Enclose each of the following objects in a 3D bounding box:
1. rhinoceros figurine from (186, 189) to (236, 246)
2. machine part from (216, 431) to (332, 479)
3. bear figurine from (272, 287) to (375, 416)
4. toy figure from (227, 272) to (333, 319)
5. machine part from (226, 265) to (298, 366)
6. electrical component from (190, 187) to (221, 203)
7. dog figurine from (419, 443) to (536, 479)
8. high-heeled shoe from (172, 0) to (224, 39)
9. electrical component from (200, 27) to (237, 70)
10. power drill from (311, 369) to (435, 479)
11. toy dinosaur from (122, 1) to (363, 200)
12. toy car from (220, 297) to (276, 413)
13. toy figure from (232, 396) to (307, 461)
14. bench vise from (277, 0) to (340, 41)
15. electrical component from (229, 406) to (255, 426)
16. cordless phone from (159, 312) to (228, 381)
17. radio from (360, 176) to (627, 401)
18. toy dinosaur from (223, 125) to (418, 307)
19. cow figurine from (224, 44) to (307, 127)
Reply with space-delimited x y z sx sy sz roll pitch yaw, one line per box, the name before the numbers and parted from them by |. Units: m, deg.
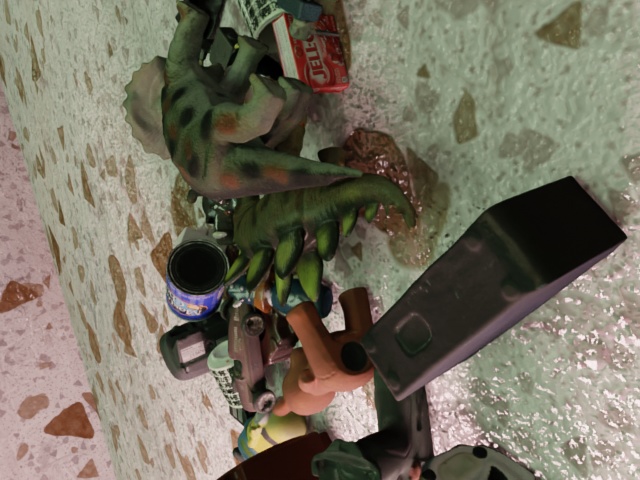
rhinoceros figurine | -0.165 -0.086 0.897 0.112 0.073 0.190 4 104 42
machine part | -0.074 0.381 0.824 0.087 0.201 0.201 58 142 25
bear figurine | -0.002 0.160 0.725 0.196 0.120 0.132 -44 63 57
toy figure | -0.060 0.080 0.770 0.155 0.064 0.057 8 145 21
machine part | -0.094 0.118 0.881 0.180 0.056 0.179 25 122 49
electrical component | -0.143 -0.120 0.782 0.115 0.058 0.134 -64 9 -7
dog figurine | 0.181 0.346 0.550 0.192 0.108 0.219 23 123 47
high-heeled shoe | -0.153 -0.368 0.767 0.249 0.086 0.145 12 115 56
electrical component | -0.150 -0.277 0.822 0.102 0.045 0.078 61 144 19
power drill | 0.075 0.262 0.587 0.086 0.207 0.232 -2 91 35
toy dinosaur | -0.112 -0.120 0.588 0.192 0.131 0.405 -58 43 26
toy car | -0.119 0.181 0.847 0.089 0.053 0.201 25 126 53
toy figure | -0.087 0.333 0.926 0.082 0.089 0.180 -77 14 -50
bench vise | -0.001 -0.330 0.538 0.224 0.129 0.240 42 126 36
electrical component | -0.138 0.324 1.024 0.075 0.048 0.119 21 117 49
cordless phone | -0.244 0.179 1.034 0.184 0.146 0.088 22 127 55
radio | 0.138 0.051 0.476 0.073 0.131 0.229 56 141 22
toy dinosaur | -0.028 -0.027 0.634 0.471 0.105 0.198 -25 55 62
cow figurine | -0.069 -0.207 0.724 0.168 0.068 0.098 34 122 42
